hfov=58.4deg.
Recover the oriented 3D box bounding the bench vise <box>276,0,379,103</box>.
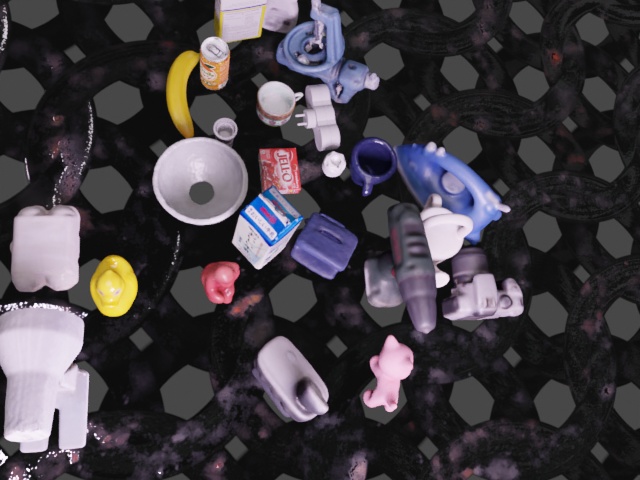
[{"bbox_3d":[0.027,-0.373,1.099,0.207,0.219,0.121,11,73,-9],"label":"bench vise"}]

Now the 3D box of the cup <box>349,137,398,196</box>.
[{"bbox_3d":[0.092,-0.130,1.115,0.092,0.095,0.118,15,73,-8],"label":"cup"}]

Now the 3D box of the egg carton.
[{"bbox_3d":[-0.461,0.014,0.966,0.107,0.069,0.150,-2,76,-13],"label":"egg carton"}]

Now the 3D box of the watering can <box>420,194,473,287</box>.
[{"bbox_3d":[0.215,-0.002,1.056,0.101,0.194,0.173,-15,79,-16],"label":"watering can"}]

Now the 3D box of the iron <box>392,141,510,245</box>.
[{"bbox_3d":[0.255,-0.118,1.124,0.258,0.141,0.119,44,71,2],"label":"iron"}]

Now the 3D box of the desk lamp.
[{"bbox_3d":[-0.408,0.214,0.849,0.118,0.213,0.203,-2,76,-13],"label":"desk lamp"}]

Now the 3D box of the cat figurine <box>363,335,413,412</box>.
[{"bbox_3d":[0.129,0.238,1.014,0.067,0.117,0.128,12,73,-9],"label":"cat figurine"}]

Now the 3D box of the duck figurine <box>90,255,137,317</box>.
[{"bbox_3d":[-0.351,0.073,0.967,0.077,0.086,0.104,0,75,-12],"label":"duck figurine"}]

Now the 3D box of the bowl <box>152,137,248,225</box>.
[{"bbox_3d":[-0.218,-0.099,1.048,0.167,0.074,0.167,3,75,-12],"label":"bowl"}]

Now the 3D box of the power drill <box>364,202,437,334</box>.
[{"bbox_3d":[0.145,0.059,1.017,0.076,0.208,0.229,-2,76,-13],"label":"power drill"}]

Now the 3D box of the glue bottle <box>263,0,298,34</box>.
[{"bbox_3d":[-0.074,-0.476,1.128,0.078,0.173,0.037,12,73,-9],"label":"glue bottle"}]

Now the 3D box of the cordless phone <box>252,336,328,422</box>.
[{"bbox_3d":[-0.040,0.228,0.943,0.094,0.185,0.147,-41,87,-19],"label":"cordless phone"}]

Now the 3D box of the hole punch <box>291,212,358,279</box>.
[{"bbox_3d":[0.010,0.004,1.063,0.109,0.091,0.101,31,71,-3],"label":"hole punch"}]

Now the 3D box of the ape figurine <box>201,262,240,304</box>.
[{"bbox_3d":[-0.172,0.067,1.005,0.078,0.092,0.076,-43,87,-19],"label":"ape figurine"}]

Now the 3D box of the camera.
[{"bbox_3d":[0.313,0.082,1.105,0.143,0.100,0.137,-1,76,-13],"label":"camera"}]
